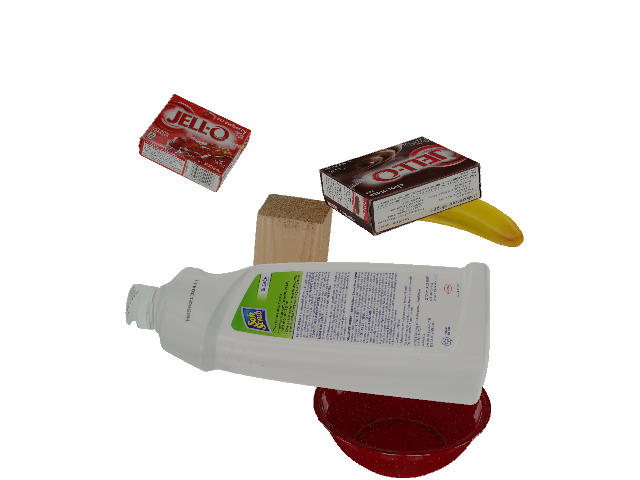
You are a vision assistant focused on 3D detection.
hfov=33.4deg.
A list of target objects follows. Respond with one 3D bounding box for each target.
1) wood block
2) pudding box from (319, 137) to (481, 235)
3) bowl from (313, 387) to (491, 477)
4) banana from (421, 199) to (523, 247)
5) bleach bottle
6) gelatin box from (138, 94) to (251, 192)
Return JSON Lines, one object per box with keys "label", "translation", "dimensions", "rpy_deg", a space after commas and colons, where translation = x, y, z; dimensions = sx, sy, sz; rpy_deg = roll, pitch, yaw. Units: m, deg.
{"label": "wood block", "translation": [-0.042, 0.052, 1.445], "dimensions": [0.090, 0.206, 0.090], "rpy_deg": [8, 22, 6]}
{"label": "pudding box", "translation": [0.069, -0.049, 0.927], "dimensions": [0.113, 0.039, 0.090], "rpy_deg": [-21, 28, -21]}
{"label": "bowl", "translation": [0.074, 0.168, 0.983], "dimensions": [0.162, 0.055, 0.162], "rpy_deg": [0, 26, 0]}
{"label": "banana", "translation": [0.130, -0.028, 1.147], "dimensions": [0.198, 0.037, 0.069], "rpy_deg": [11, 39, 26]}
{"label": "bleach bottle", "translation": [-0.009, 0.053, 0.755], "dimensions": [0.251, 0.102, 0.068], "rpy_deg": [6, -42, 3]}
{"label": "gelatin box", "translation": [-0.124, -0.098, 1.056], "dimensions": [0.089, 0.073, 0.030], "rpy_deg": [26, -40, 2]}
